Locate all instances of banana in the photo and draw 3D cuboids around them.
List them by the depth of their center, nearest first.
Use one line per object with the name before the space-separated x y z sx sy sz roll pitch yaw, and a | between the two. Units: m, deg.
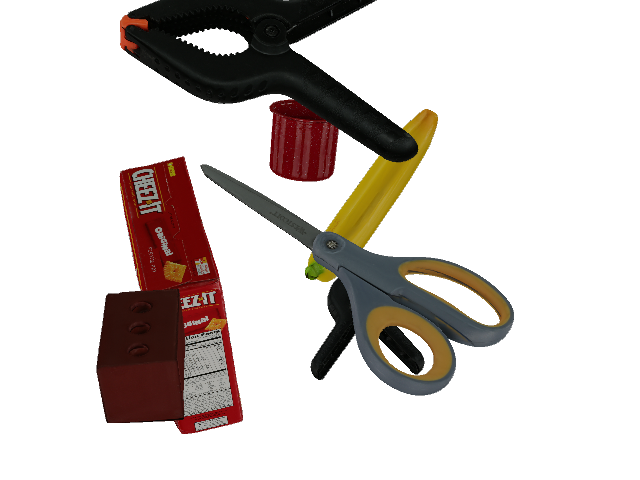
banana | 0.044 -0.031 0.951 0.037 0.197 0.070 37 -19 -6

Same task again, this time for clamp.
clamp | -0.029 -0.124 0.728 0.209 0.164 0.036 -2 -27 -11
clamp | 0.058 0.088 1.187 0.120 0.171 0.039 7 -43 3

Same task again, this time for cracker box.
cracker box | -0.133 0.056 1.012 0.072 0.164 0.214 -14 -43 -9

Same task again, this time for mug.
mug | -0.015 -0.127 1.331 0.093 0.081 0.117 16 24 23

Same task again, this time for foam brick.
foam brick | -0.119 0.077 0.717 0.053 0.051 0.078 -4 35 -4

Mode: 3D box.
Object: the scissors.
scissors | 0.005 0.021 0.586 0.202 0.096 0.016 21 -40 10
